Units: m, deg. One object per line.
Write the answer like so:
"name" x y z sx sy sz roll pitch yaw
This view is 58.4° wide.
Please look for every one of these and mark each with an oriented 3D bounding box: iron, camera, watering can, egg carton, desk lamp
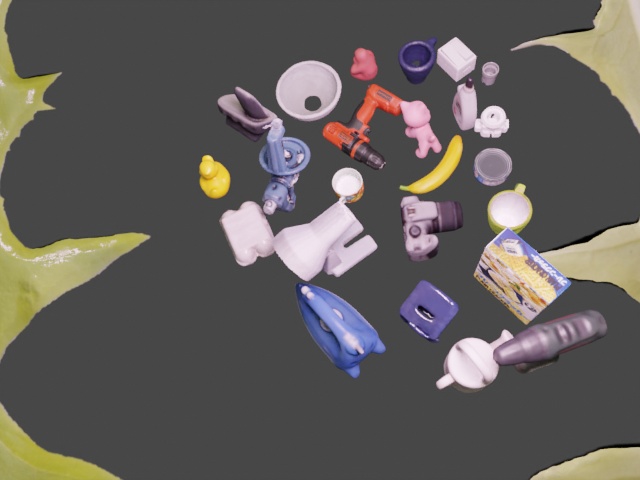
"iron" 0.020 0.169 1.238 0.119 0.141 0.258 -42 71 -7
"camera" 0.255 -0.037 1.298 0.136 0.101 0.143 -7 71 5
"watering can" 0.309 0.242 1.146 0.100 0.194 0.173 33 79 17
"egg carton" -0.170 -0.016 1.365 0.107 0.069 0.150 -27 70 -2
"desk lamp" 0.012 0.004 1.257 0.203 0.214 0.117 -36 70 -5

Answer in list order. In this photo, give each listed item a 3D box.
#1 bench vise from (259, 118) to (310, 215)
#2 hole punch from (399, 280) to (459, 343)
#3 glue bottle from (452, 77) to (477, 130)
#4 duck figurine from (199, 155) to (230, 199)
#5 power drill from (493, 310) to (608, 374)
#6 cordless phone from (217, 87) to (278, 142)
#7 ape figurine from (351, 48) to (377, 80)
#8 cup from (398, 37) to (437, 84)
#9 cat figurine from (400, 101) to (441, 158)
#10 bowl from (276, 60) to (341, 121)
"bench vise" -0.084 -0.169 1.325 0.121 0.220 0.207 -5 71 6
"hole punch" 0.235 0.157 1.240 0.108 0.091 0.101 38 80 18
"glue bottle" 0.343 -0.331 1.346 0.037 0.173 0.078 -21 70 1
"duck figurine" -0.269 -0.160 1.419 0.077 0.086 0.104 -14 70 3
"power drill" 0.437 0.209 1.132 0.229 0.208 0.075 -21 70 0
"cordless phone" -0.193 -0.340 1.416 0.147 0.185 0.094 30 78 16
"ape figurine" 0.110 -0.456 1.464 0.078 0.092 0.076 -36 70 -5
"cup" 0.251 -0.447 1.440 0.091 0.095 0.118 39 81 18
"cat figurine" 0.242 -0.277 1.371 0.067 0.118 0.127 -26 70 -1
"bowl" -0.025 -0.367 1.461 0.167 0.075 0.167 -2 71 7
